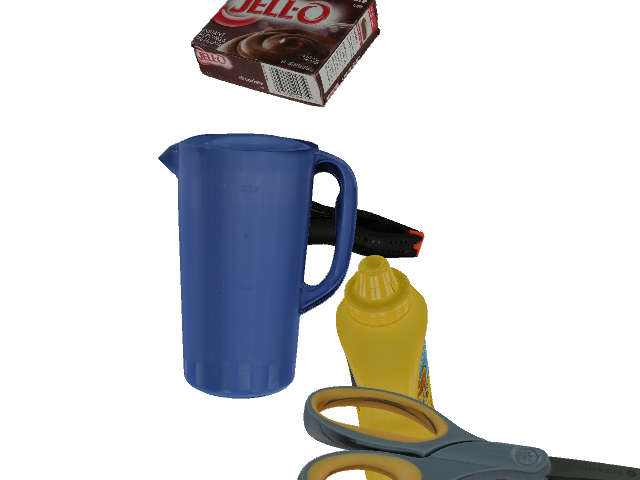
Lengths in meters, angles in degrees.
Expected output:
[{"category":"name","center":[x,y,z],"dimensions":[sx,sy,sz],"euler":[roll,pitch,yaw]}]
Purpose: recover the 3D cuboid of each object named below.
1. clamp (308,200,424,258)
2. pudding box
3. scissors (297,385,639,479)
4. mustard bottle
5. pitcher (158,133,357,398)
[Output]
[{"category":"clamp","center":[0.016,-0.012,1.208],"dimensions":[0.210,0.036,0.164],"euler":[14,21,-6]},{"category":"pudding box","center":[-0.025,-0.152,0.797],"dimensions":[0.114,0.090,0.039],"euler":[20,-31,24]},{"category":"scissors","center":[0.077,0.109,0.468],"dimensions":[0.202,0.016,0.096],"euler":[14,32,23]},{"category":"mustard bottle","center":[0.045,0.083,0.698],"dimensions":[0.058,0.191,0.096],"euler":[-4,43,7]},{"category":"pitcher","center":[-0.063,0.021,1.011],"dimensions":[0.144,0.243,0.149],"euler":[-8,15,-40]}]
